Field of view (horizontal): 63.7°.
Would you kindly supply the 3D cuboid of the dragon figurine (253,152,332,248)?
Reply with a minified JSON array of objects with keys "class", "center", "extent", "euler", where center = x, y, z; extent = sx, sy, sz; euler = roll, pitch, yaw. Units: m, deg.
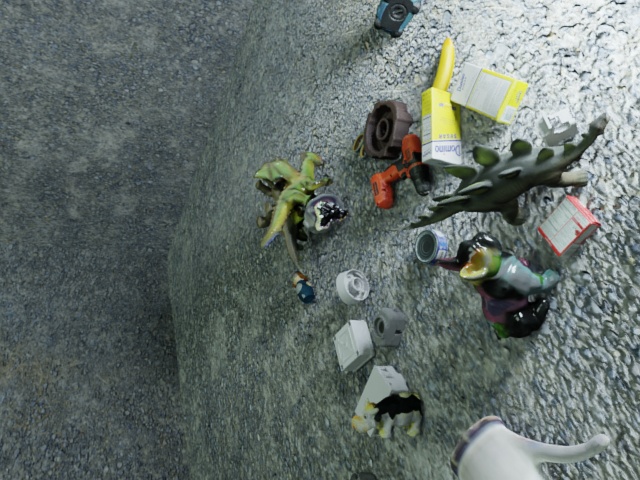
[{"class":"dragon figurine","center":[-0.117,-0.165,1.710],"extent":[0.245,0.119,0.416],"euler":[38,60,22]}]

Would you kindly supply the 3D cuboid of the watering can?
[{"class":"watering can","center":[0.348,0.404,0.903],"extent":[0.104,0.342,0.228],"euler":[9,24,-28]}]

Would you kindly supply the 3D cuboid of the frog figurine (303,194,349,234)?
[{"class":"frog figurine","center":[0.005,-0.083,1.659],"extent":[0.122,0.138,0.159],"euler":[44,-11,-10]}]
